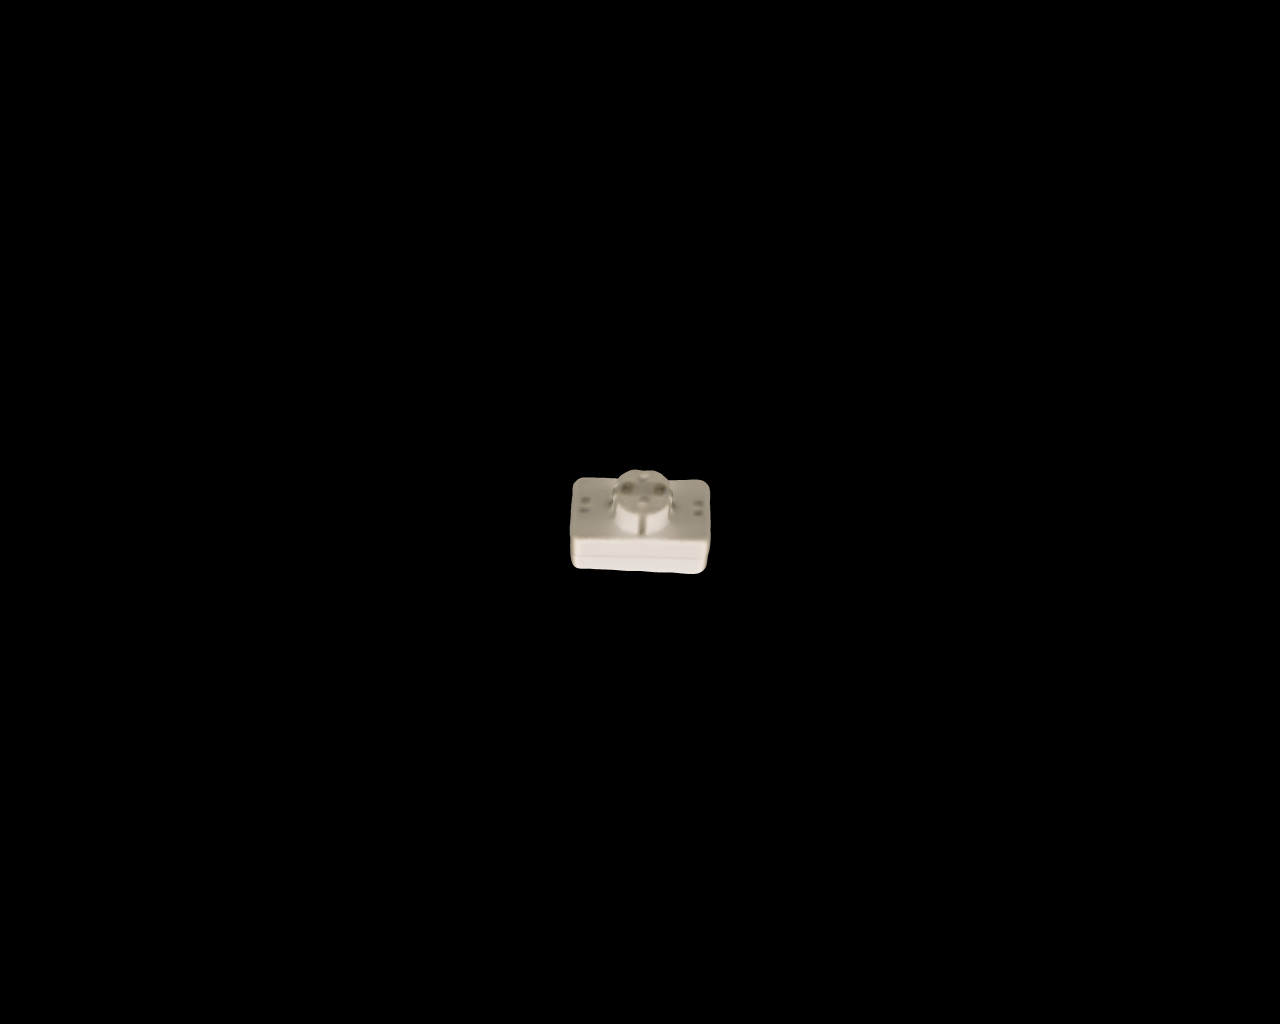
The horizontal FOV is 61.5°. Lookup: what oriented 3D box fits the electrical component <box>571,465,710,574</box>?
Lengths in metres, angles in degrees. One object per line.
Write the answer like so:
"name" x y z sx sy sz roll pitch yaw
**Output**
"electrical component" 0.001 -0.003 0.650 0.083 0.047 0.075 2 -35 -2
